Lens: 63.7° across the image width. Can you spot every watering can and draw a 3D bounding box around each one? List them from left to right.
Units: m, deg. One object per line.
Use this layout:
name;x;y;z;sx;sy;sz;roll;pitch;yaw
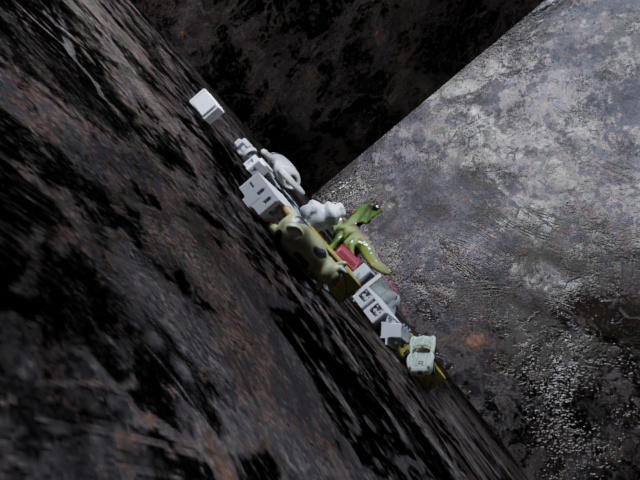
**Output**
watering can;-0.184;-0.333;2.346;0.342;0.104;0.228;47;4;-40

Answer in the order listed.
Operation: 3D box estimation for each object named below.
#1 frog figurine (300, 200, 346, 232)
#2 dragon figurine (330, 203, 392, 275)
frog figurine;0.006;-0.093;1.855;0.159;0.135;0.124;-40;24;2
dragon figurine;0.141;-0.032;1.874;0.413;0.245;0.120;20;-12;38
